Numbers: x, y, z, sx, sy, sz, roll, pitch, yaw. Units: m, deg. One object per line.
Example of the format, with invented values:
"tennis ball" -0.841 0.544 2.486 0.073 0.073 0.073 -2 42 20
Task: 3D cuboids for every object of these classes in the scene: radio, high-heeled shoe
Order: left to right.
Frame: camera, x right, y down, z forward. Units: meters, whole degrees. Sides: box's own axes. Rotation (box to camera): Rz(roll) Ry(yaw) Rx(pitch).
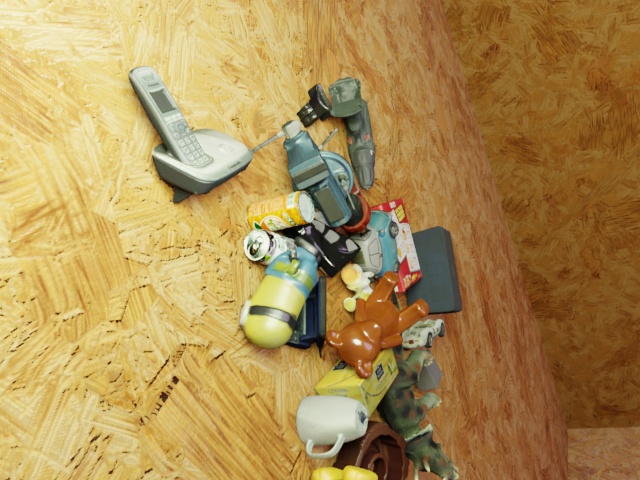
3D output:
"high-heeled shoe" -0.002 -0.003 1.056 0.145 0.086 0.248 46 9 7
"radio" 0.297 0.088 1.452 0.073 0.131 0.229 21 60 -57

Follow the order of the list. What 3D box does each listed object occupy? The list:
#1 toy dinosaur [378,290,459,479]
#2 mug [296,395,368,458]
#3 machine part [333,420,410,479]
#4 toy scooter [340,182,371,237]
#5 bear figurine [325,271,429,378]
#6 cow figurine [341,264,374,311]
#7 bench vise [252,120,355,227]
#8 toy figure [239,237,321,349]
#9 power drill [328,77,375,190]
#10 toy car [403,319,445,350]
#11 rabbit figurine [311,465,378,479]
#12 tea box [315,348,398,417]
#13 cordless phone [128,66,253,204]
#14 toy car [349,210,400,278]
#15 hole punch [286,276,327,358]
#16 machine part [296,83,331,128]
"toy dinosaur" 0.169 0.319 1.154 0.192 0.131 0.404 -14 84 -62
"mug" 0.021 0.307 0.894 0.080 0.107 0.109 59 31 -26
"machine part" 0.094 0.423 0.988 0.179 0.056 0.179 7 80 -45
"toy scooter" 0.065 -0.070 1.148 0.135 0.075 0.184 53 11 -48
"bear figurine" 0.103 0.155 0.992 0.120 0.132 0.196 45 25 12
"cow figurine" 0.096 0.124 1.145 0.098 0.068 0.167 -30 108 -66
"bench vise" -0.015 -0.144 1.020 0.223 0.129 0.241 47 18 -25
"toy figure" -0.056 0.082 0.832 0.180 0.089 0.082 -55 127 -24
"power drill" 0.085 -0.256 1.243 0.207 0.086 0.232 47 36 -58
"toy car" 0.268 0.241 1.395 0.201 0.074 0.056 -11 88 -61
"rabbit figurine" -0.007 0.425 0.820 0.173 0.122 0.162 23 67 -40
"tea box" 0.073 0.263 1.015 0.169 0.098 0.068 -34 109 -61
"cordless phone" -0.187 -0.158 0.752 0.184 0.089 0.146 64 31 -14
"toy car" 0.112 0.018 1.201 0.103 0.109 0.161 -17 106 -39
"hole punch" -0.032 0.125 0.918 0.115 0.092 0.142 86 1 -66
"machine part" -0.009 -0.289 1.167 0.084 0.039 0.139 69 28 -23
